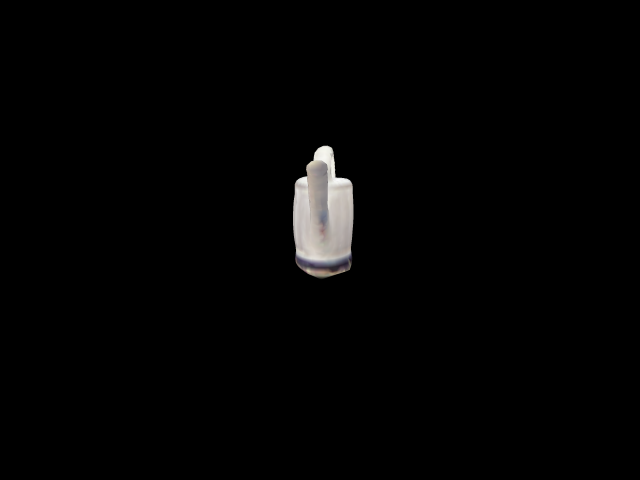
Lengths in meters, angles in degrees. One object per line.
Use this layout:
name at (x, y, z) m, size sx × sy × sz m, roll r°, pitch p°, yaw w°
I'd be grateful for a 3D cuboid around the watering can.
watering can at (0.003, -0.043, 0.850) m, size 0.104 × 0.223 × 0.350 m, roll 1°, pitch 9°, yaw 5°
